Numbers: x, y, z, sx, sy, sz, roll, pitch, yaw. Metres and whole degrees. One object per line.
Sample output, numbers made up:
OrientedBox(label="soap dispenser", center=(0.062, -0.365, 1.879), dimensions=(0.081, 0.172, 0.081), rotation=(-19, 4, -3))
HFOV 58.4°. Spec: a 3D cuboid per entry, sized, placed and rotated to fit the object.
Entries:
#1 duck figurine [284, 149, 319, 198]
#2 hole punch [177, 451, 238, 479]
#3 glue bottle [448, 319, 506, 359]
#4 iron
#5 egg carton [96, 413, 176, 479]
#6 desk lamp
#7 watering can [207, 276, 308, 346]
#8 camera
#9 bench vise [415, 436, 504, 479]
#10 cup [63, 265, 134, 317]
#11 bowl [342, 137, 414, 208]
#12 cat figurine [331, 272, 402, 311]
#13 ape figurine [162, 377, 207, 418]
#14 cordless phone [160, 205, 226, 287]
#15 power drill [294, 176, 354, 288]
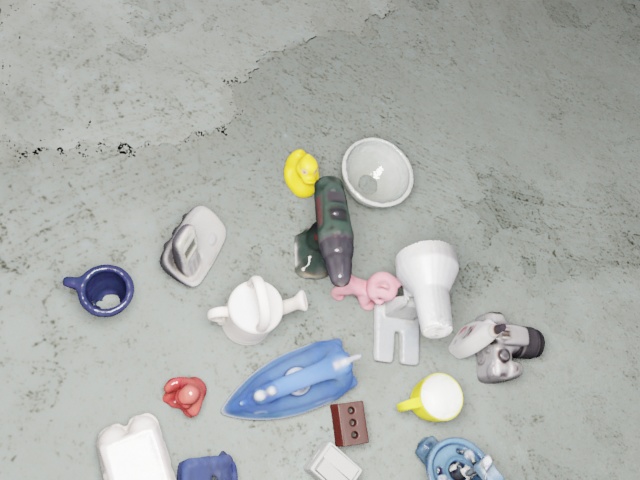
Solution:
OrientedBox(label="duck figurine", center=(-0.032, -0.152, 1.219), dimensions=(0.078, 0.086, 0.104), rotation=(-6, 72, -19))
OrientedBox(label="hole punch", center=(-0.186, 0.414, 0.957), dimensions=(0.101, 0.091, 0.108), rotation=(0, 70, -17))
OrientedBox(label="glue bottle", center=(0.325, 0.192, 1.155), dimensions=(0.037, 0.173, 0.078), rotation=(38, 64, 0))
OrientedBox(label="iron", center=(-0.047, 0.258, 1.031), dimensions=(0.259, 0.141, 0.118), rotation=(-18, 76, -22))
OrientedBox(label="egg carton", center=(-0.304, 0.372, 0.948), dimensions=(0.107, 0.069, 0.150), rotation=(-18, 77, -22))
OrientedBox(label="desk lamp", center=(0.191, 0.126, 1.115), dimensions=(0.118, 0.213, 0.203), rotation=(8, 68, -14))
OrientedBox(label="watering can", center=(-0.110, 0.121, 1.033), dimensions=(0.173, 0.194, 0.101), rotation=(-28, 80, -24))
OrientedBox(label="camera", center=(0.407, 0.228, 1.207), dimensions=(0.137, 0.100, 0.143), rotation=(8, 68, -14))
OrientedBox(label="bench vise", center=(0.286, 0.439, 1.025), dimensions=(0.207, 0.219, 0.122), rotation=(39, 64, 0))
OrientedBox(label="cup", center=(-0.389, 0.096, 1.010), dimensions=(0.118, 0.095, 0.092), rotation=(14, 67, -12))
OrientedBox(label="bowl", center=(0.117, -0.137, 1.266), dimensions=(0.168, 0.074, 0.167), rotation=(6, 69, -15))
OrientedBox(label="cat figurine", center=(0.100, 0.093, 1.152), dimensions=(0.128, 0.117, 0.067), rotation=(18, 66, -10))
OrientedBox(label="ape figurine", center=(-0.231, 0.270, 0.996), dimensions=(0.076, 0.092, 0.078), rotation=(-21, 78, -23))
OrientedBox(label="cordless phone", center=(-0.227, -0.005, 1.048), dimensions=(0.094, 0.185, 0.148), rotation=(26, 65, -6))
OrientedBox(label="power drill", center=(0.010, 0.004, 1.106), dimensions=(0.076, 0.208, 0.229), rotation=(2, 70, -16))
